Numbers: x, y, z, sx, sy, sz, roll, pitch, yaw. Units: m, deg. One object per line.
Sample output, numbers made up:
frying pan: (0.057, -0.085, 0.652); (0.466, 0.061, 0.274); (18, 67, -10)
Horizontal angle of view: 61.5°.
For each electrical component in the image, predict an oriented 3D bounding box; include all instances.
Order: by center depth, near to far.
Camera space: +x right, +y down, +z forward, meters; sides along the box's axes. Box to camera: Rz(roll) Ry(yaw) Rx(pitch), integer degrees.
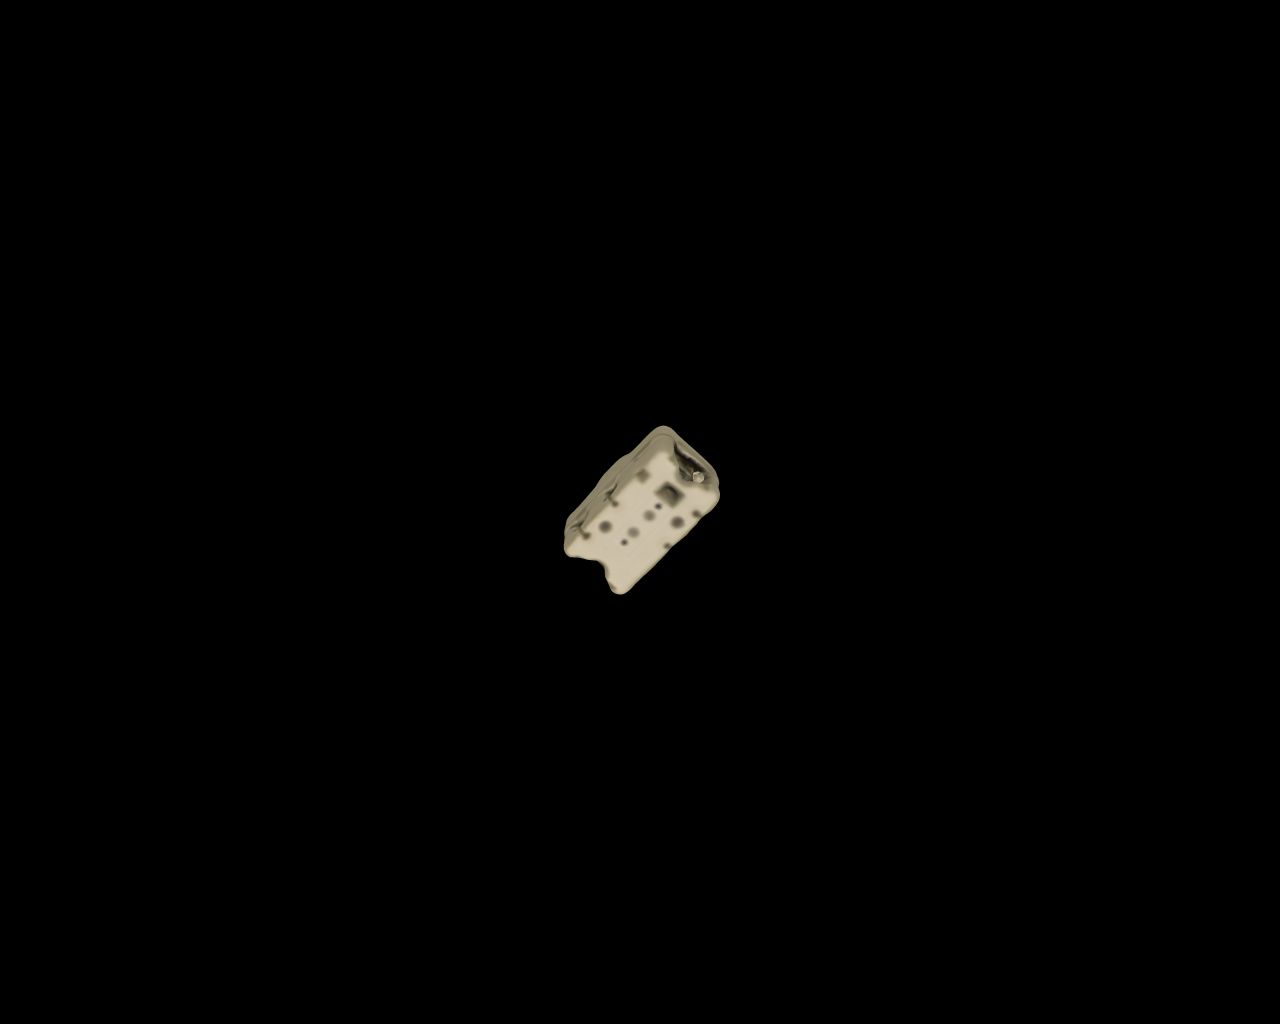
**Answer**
electrical component: (0.001, -0.003, 0.650); (0.050, 0.089, 0.056); (41, 16, -14)
